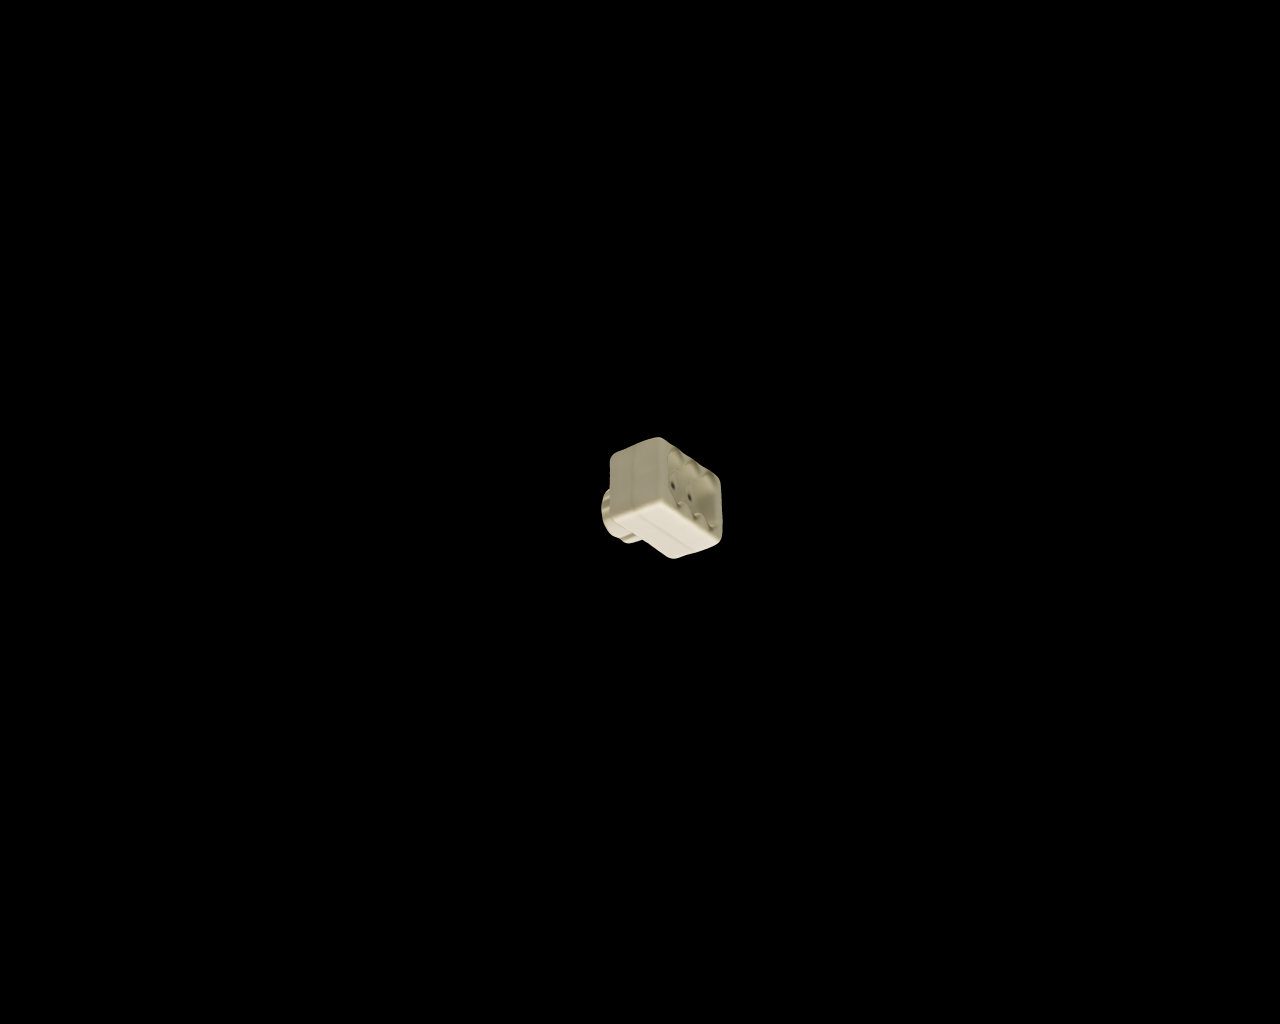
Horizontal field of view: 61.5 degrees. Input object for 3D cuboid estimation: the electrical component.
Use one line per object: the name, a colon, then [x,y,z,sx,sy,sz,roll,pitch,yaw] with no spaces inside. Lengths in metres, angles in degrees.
electrical component: [0.001,-0.003,0.650,0.076,0.047,0.065,-19,-34,31]
